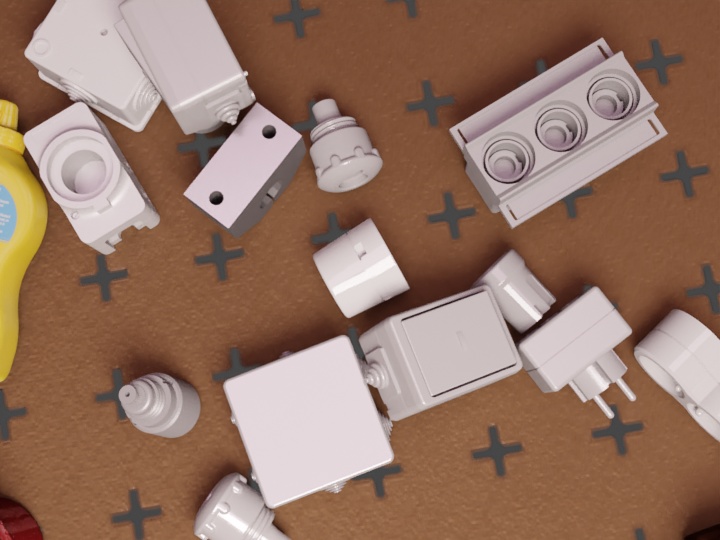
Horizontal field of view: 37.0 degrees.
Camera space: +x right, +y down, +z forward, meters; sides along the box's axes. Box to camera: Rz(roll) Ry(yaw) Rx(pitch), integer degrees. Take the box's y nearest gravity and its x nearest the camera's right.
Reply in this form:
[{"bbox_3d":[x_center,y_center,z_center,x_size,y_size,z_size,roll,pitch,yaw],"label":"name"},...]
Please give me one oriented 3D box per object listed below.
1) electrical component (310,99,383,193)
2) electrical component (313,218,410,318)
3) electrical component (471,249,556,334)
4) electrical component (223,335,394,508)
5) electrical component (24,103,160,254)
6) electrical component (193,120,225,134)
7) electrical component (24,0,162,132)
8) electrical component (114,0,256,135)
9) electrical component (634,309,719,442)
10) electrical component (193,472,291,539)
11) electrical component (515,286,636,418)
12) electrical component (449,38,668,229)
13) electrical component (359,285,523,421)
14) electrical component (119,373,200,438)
[{"bbox_3d":[-0.015,-0.088,0.747,0.048,0.048,0.062,-21,75,-1],"label":"electrical component"},{"bbox_3d":[0.000,0.000,0.728,0.047,0.055,0.055,-29,81,1],"label":"electrical component"},{"bbox_3d":[0.105,0.015,0.729,0.040,0.040,0.046,-44,87,-5],"label":"electrical component"},{"bbox_3d":[-0.033,0.100,0.716,0.100,0.048,0.099,-21,81,-1],"label":"electrical component"},{"bbox_3d":[-0.186,-0.063,0.743,0.050,0.055,0.089,-32,82,-3],"label":"electrical component"},{"bbox_3d":[-0.114,-0.121,0.754,0.040,0.046,0.040,0,81,2],"label":"electrical component"},{"bbox_3d":[-0.175,-0.160,0.761,0.100,0.048,0.099,29,83,6],"label":"electrical component"},{"bbox_3d":[-0.112,-0.132,0.699,0.061,0.061,0.096,-27,84,-4],"label":"electrical component"},{"bbox_3d":[0.256,0.076,0.707,0.074,0.052,0.138,-44,82,-5],"label":"electrical component"},{"bbox_3d":[-0.075,0.168,0.710,0.062,0.048,0.048,36,84,-2],"label":"electrical component"},{"bbox_3d":[0.152,0.062,0.716,0.066,0.047,0.076,-37,84,-4],"label":"electrical component"},{"bbox_3d":[0.133,-0.090,0.732,0.121,0.063,0.078,-31,81,-3],"label":"electrical component"},{"bbox_3d":[0.048,0.055,0.697,0.096,0.061,0.061,-18,80,-26],"label":"electrical component"},{"bbox_3d":[-0.136,0.088,0.710,0.040,0.078,0.040,-4,75,14],"label":"electrical component"}]
